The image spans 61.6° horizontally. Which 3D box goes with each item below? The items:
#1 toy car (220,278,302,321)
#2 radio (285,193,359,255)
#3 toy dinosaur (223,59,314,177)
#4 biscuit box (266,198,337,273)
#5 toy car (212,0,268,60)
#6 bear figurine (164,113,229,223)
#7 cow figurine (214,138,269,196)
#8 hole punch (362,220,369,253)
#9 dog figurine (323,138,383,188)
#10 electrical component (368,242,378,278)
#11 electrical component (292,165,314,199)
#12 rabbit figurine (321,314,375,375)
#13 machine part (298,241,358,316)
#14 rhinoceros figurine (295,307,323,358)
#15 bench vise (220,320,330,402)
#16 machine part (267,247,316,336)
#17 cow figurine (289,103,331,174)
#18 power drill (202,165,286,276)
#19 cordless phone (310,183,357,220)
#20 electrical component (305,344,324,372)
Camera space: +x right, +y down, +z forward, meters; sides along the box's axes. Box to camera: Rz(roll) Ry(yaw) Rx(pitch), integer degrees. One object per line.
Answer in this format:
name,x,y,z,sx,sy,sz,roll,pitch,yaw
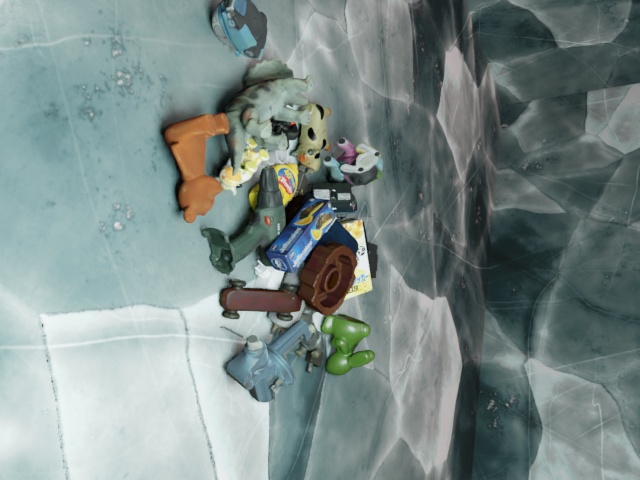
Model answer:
toy car,-0.133,0.137,1.225,0.202,0.053,0.089,6,94,-33
radio,-0.003,-0.004,1.381,0.229,0.073,0.131,45,47,-28
toy dinosaur,-0.142,-0.285,1.194,0.405,0.192,0.131,-48,144,-40
biscuit box,-0.041,-0.013,1.238,0.203,0.063,0.059,-54,138,-34
toy car,-0.186,-0.473,1.188,0.161,0.103,0.109,38,58,-65
bear figurine,-0.234,-0.141,1.065,0.120,0.132,0.195,-46,122,-75
cow figurine,-0.185,-0.150,1.183,0.068,0.098,0.167,41,37,-6
hole punch,0.082,0.003,1.615,0.116,0.092,0.142,-31,118,-51
dog figurine,0.098,-0.182,1.534,0.108,0.192,0.219,-60,157,-17
electrical component,0.144,0.064,1.740,0.134,0.058,0.115,17,75,-57
electrical component,-0.048,-0.145,1.423,0.078,0.045,0.102,67,38,-65
rabbit figurine,0.080,0.312,1.553,0.121,0.159,0.170,10,94,-68
machine part,0.019,0.089,1.273,0.179,0.056,0.179,-32,134,-42
rhinoceros figurine,-0.039,0.221,1.412,0.112,0.073,0.190,-52,131,-45
bench vise,-0.102,0.258,1.238,0.240,0.129,0.223,-38,130,-31
machine part,-0.062,0.126,1.314,0.079,0.079,0.243,10,106,-58
cow figurine,-0.024,-0.277,1.463,0.127,0.086,0.194,7,84,-64
power drill,-0.158,-0.030,1.190,0.207,0.086,0.231,-36,127,-47
cordless phone,0.019,-0.090,1.515,0.184,0.147,0.088,125,-38,-72
electrical component,-0.014,0.326,1.493,0.063,0.021,0.094,46,50,-48
